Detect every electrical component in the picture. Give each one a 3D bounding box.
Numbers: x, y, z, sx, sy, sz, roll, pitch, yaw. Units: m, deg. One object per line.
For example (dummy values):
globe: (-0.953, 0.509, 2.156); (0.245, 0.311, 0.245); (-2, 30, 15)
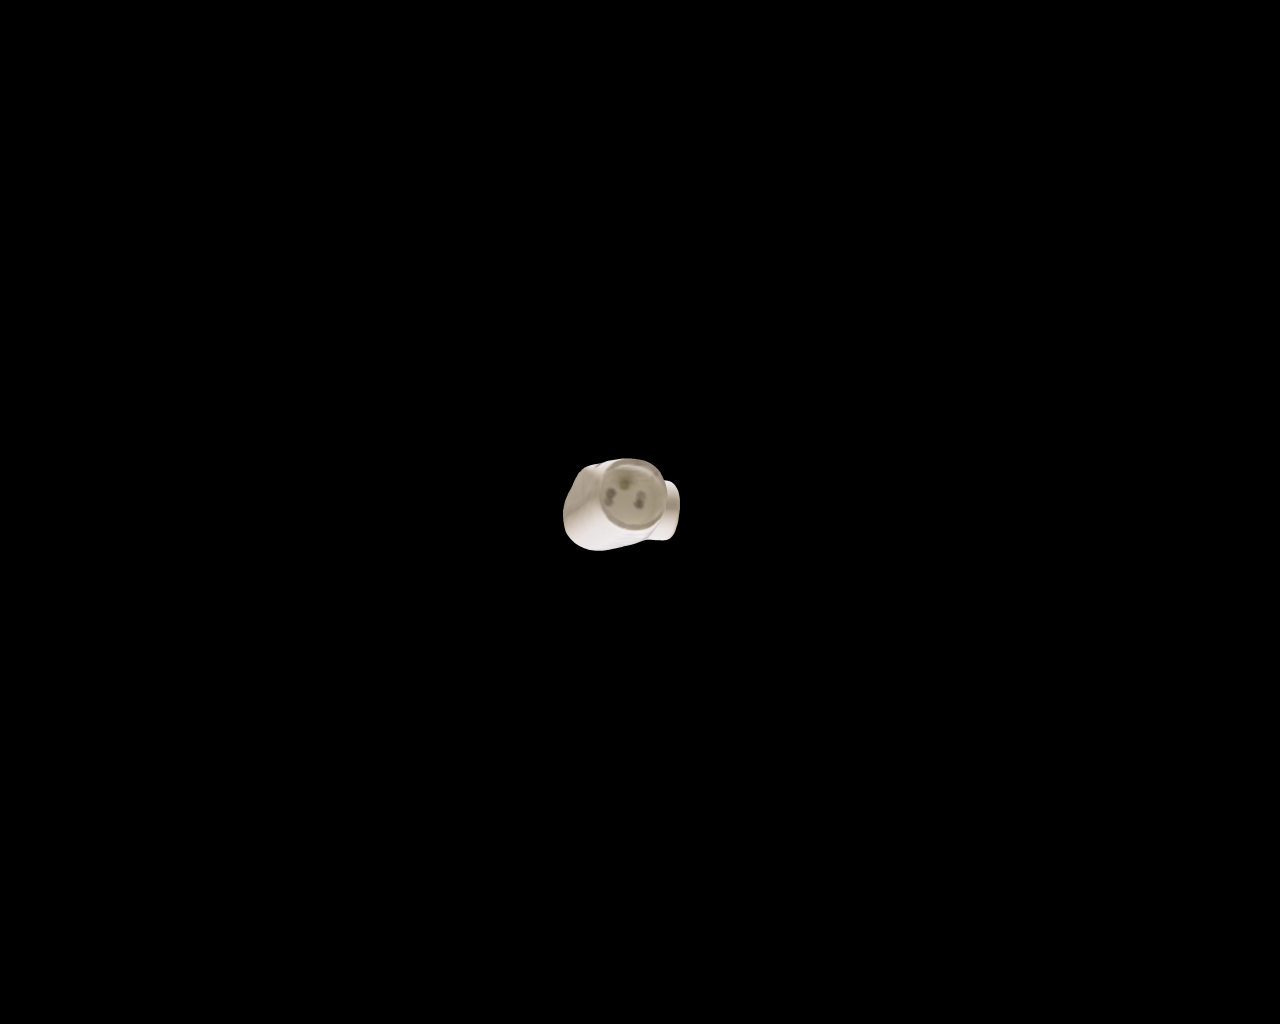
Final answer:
electrical component: (0.001, -0.003, 0.650); (0.079, 0.044, 0.077); (4, -12, -19)
